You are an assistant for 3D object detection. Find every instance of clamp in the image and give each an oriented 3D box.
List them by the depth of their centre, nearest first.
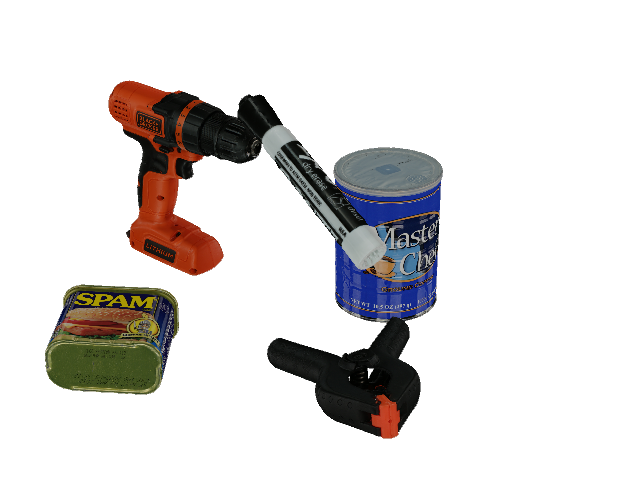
[{"bbox_3d":[0.020,0.104,0.829,0.120,0.039,0.171,-13,15,0],"label":"clamp"}]

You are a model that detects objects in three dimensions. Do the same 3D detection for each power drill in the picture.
[{"bbox_3d":[-0.139,-0.061,1.104,0.185,0.188,0.057,23,35,29],"label":"power drill"}]

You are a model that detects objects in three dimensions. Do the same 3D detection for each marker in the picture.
[{"bbox_3d":[-0.007,-0.034,0.568,0.020,0.121,0.020,-31,-25,-16],"label":"marker"}]

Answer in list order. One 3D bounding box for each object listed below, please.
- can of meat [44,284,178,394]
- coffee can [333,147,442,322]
[{"bbox_3d":[-0.177,0.084,0.909,0.102,0.057,0.084,3,29,0],"label":"can of meat"},{"bbox_3d":[0.064,-0.007,1.035,0.103,0.140,0.103,-1,27,0],"label":"coffee can"}]
